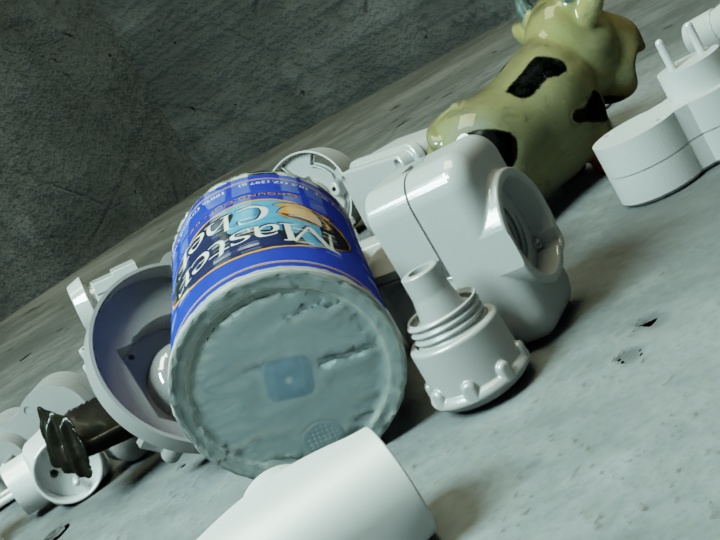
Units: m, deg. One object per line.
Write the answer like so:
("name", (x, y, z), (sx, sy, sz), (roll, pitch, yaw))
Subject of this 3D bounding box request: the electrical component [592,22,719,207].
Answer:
("electrical component", (0.192, -0.101, 0.603), (0.138, 0.073, 0.052), (-31, 11, 0))

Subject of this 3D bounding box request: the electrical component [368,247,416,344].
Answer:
("electrical component", (0.045, 0.001, 0.598), (0.080, 0.051, 0.080), (-30, 11, 6))

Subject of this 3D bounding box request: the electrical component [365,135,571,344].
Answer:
("electrical component", (0.055, -0.011, 0.501), (0.059, 0.095, 0.053), (-24, 12, 32))

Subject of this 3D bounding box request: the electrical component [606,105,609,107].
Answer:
("electrical component", (0.183, -0.156, 0.956), (0.077, 0.044, 0.079), (-22, 14, 38))

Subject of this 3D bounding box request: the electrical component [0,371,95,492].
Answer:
("electrical component", (-0.250, 0.132, 0.765), (0.138, 0.052, 0.073), (-38, 9, 5))

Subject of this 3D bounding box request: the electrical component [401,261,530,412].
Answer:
("electrical component", (0.040, 0.026, 0.462), (0.048, 0.062, 0.048), (-29, 11, 6))

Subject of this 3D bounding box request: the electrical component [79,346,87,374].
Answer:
("electrical component", (-0.149, 0.063, 0.813), (0.105, 0.060, 0.186), (-33, 11, -13))

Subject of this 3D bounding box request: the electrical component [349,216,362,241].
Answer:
("electrical component", (-0.042, 0.003, 0.830), (0.100, 0.048, 0.100), (-34, 11, -16))

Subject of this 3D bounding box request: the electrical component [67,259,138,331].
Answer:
("electrical component", (-0.197, 0.021, 0.848), (0.055, 0.048, 0.066), (-26, 9, -12))

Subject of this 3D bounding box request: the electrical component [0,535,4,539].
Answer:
("electrical component", (-0.259, 0.157, 0.671), (0.044, 0.065, 0.044), (-30, 11, 6))

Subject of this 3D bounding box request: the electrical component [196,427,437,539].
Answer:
("electrical component", (-0.022, 0.092, 0.383), (0.077, 0.043, 0.079), (-33, 11, -11))

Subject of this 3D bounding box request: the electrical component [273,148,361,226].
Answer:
("electrical component", (-0.043, -0.069, 1.045), (0.099, 0.099, 0.064), (-25, 6, 29))

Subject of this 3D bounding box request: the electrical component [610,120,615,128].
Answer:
("electrical component", (0.159, -0.114, 0.820), (0.055, 0.047, 0.055), (-30, 11, 6))

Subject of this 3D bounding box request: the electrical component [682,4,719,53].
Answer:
("electrical component", (0.290, -0.194, 0.852), (0.065, 0.044, 0.044), (-26, 10, 46))

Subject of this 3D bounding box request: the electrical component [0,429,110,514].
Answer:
("electrical component", (-0.208, 0.133, 0.702), (0.079, 0.043, 0.077), (-33, 10, -13))

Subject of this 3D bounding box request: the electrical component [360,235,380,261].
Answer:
("electrical component", (0.000, 0.000, 0.745), (0.079, 0.043, 0.077), (-23, 13, -8))

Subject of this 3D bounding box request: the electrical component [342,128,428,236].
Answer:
("electrical component", (0.043, -0.061, 0.813), (0.057, 0.078, 0.113), (-32, 10, -22))
